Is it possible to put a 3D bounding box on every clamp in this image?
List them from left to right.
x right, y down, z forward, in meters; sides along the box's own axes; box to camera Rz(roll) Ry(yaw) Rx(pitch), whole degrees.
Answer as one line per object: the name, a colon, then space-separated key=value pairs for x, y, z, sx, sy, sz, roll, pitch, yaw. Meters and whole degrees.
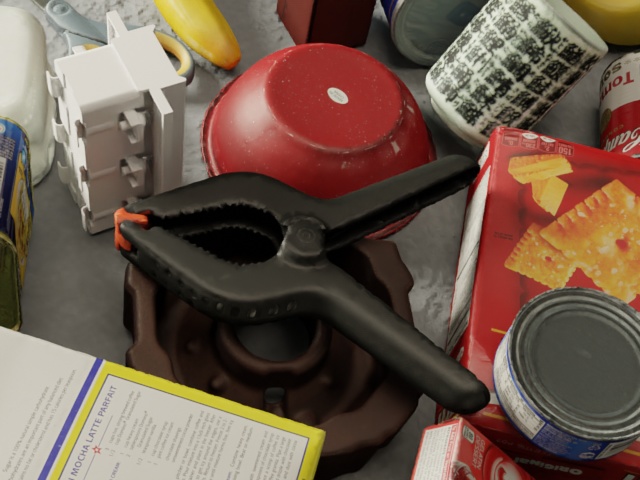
clamp: x=-0.004 y=0.001 z=0.583 sx=0.210 sy=0.036 sz=0.164 roll=13 pitch=52 yaw=-1

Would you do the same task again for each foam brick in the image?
foam brick: x=0.005 y=-0.177 z=0.753 sx=0.051 sy=0.078 sz=0.053 roll=-17 pitch=61 yaw=-20

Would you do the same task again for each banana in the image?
banana: x=-0.097 y=-0.203 z=0.774 sx=0.069 sy=0.037 sz=0.198 roll=-1 pitch=56 yaw=-9

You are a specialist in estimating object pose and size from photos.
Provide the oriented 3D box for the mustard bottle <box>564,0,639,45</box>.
mustard bottle: x=0.216 y=-0.204 z=0.825 sx=0.192 sy=0.058 sz=0.096 roll=40 pitch=57 yaw=16

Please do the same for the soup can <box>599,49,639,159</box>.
soup can: x=0.226 y=-0.073 z=0.730 sx=0.068 sy=0.069 sz=0.102 roll=13 pitch=54 yaw=-3

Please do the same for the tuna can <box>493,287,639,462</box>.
tuna can: x=0.133 y=0.069 z=0.547 sx=0.086 sy=0.034 sz=0.086 roll=5 pitch=56 yaw=-8

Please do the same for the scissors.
scissors: x=-0.159 y=-0.156 z=0.743 sx=0.096 sy=0.016 sz=0.202 roll=-20 pitch=62 yaw=-25

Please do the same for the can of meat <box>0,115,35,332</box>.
can of meat: x=-0.188 y=-0.008 z=0.582 sx=0.057 sy=0.102 sz=0.084 roll=4 pitch=53 yaw=-9

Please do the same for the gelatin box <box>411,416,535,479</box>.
gelatin box: x=0.076 y=0.145 z=0.533 sx=0.073 sy=0.030 sz=0.089 roll=41 pitch=48 yaw=-24

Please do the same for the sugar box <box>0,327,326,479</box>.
sugar box: x=-0.094 y=0.107 z=0.488 sx=0.176 sy=0.048 sz=0.093 roll=17 pitch=49 yaw=4

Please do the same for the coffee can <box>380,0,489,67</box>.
coffee can: x=0.083 y=-0.212 z=0.776 sx=0.102 sy=0.103 sz=0.140 roll=-6 pitch=57 yaw=-15

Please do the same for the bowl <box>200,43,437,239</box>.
bowl: x=0.005 y=-0.076 z=0.696 sx=0.162 sy=0.055 sz=0.162 roll=5 pitch=55 yaw=-8

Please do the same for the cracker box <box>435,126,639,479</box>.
cracker box: x=0.164 y=0.045 z=0.633 sx=0.164 sy=0.072 sz=0.213 roll=14 pitch=55 yaw=-1
